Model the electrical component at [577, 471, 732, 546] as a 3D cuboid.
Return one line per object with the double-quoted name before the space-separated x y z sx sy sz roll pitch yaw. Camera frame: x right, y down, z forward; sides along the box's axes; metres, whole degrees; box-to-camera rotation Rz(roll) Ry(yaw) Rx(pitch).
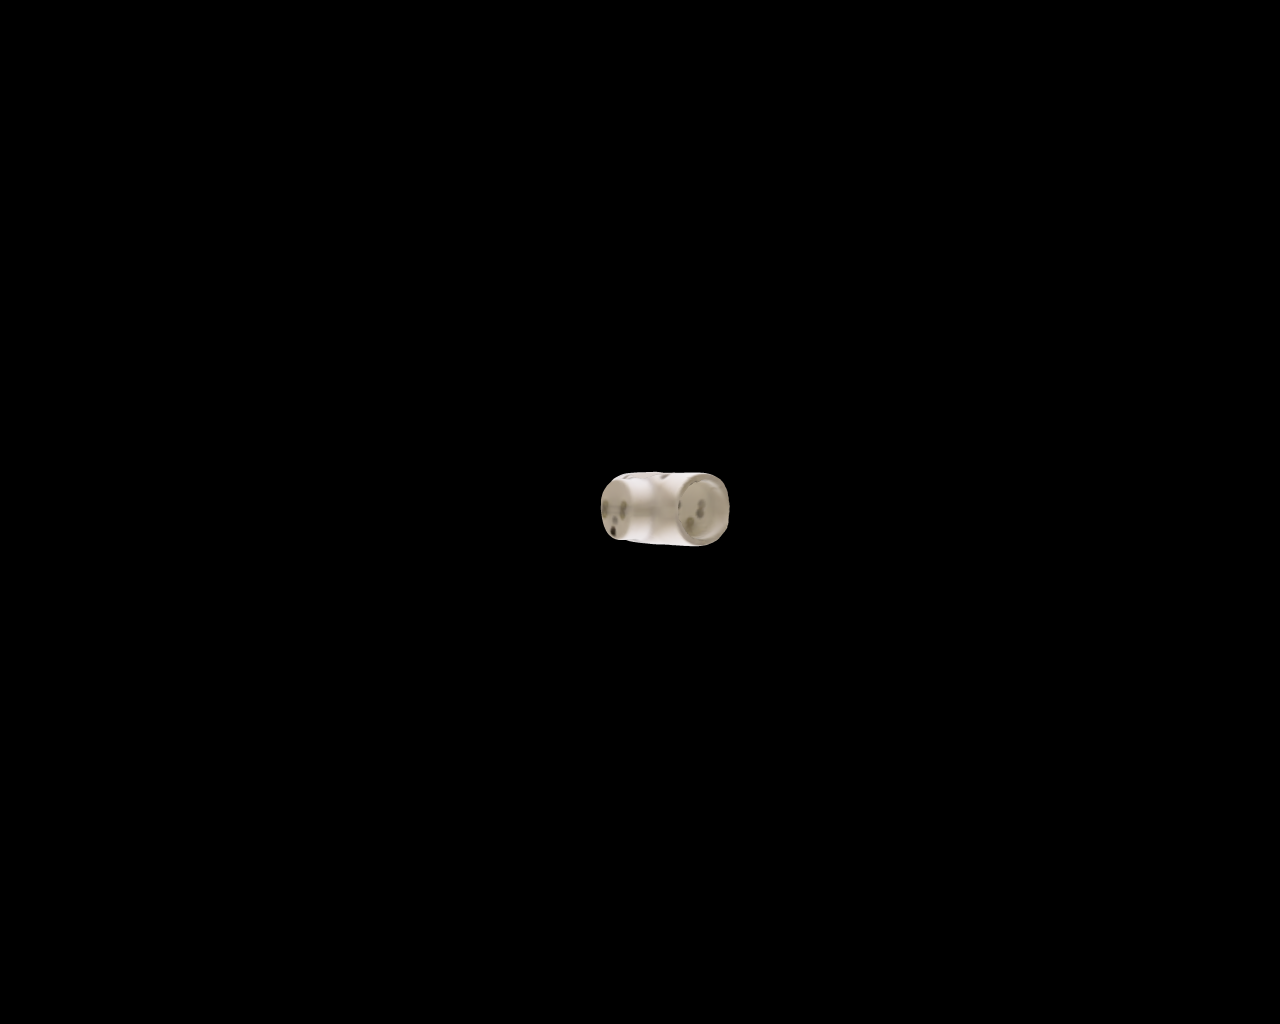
"electrical component" 0.001 -0.003 0.650 0.079 0.044 0.077 -2 3 -36
